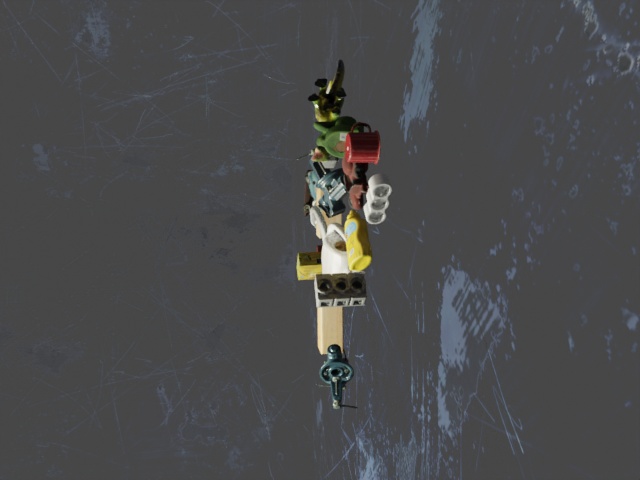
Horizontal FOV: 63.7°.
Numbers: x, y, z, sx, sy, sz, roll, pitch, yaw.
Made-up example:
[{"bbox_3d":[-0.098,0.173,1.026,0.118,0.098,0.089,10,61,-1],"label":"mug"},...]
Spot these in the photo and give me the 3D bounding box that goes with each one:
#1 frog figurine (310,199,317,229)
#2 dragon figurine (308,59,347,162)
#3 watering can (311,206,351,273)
[{"bbox_3d":[0.006,-0.106,2.104,0.160,0.123,0.136,26,138,69],"label":"frog figurine"},{"bbox_3d":[0.044,-0.429,1.807,0.237,0.122,0.420,83,-158,-47],"label":"dragon figurine"},{"bbox_3d":[0.047,0.035,1.755,0.353,0.104,0.220,-131,39,-53],"label":"watering can"}]
